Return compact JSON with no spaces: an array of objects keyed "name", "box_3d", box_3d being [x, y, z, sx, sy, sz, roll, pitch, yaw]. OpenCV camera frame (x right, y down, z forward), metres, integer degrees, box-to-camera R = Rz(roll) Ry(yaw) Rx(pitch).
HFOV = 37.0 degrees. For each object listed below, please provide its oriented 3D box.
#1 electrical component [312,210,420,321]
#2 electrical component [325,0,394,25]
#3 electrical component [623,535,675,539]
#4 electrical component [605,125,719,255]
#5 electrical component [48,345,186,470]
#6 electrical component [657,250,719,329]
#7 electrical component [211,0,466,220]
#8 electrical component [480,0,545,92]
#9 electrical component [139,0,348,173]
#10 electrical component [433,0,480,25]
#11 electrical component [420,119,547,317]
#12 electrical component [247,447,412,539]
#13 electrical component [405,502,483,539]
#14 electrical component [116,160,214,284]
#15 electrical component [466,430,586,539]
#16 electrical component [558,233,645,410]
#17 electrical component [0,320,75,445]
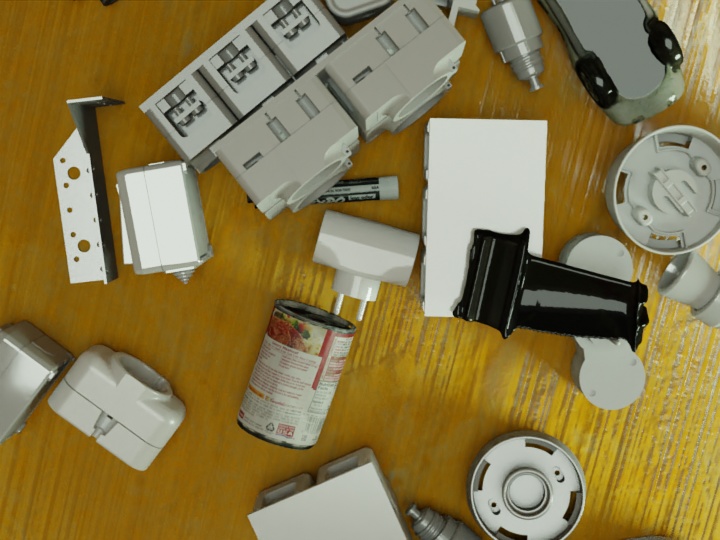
[{"name":"electrical component","box_3d":[0.000,0.000,0.851,0.077,0.044,0.079,15,96,-2]},{"name":"electrical component","box_3d":[-0.010,-0.239,0.818,0.054,0.059,0.095,-18,95,2]},{"name":"electrical component","box_3d":[0.188,0.264,0.847,0.186,0.105,0.060,-8,96,1]},{"name":"electrical component","box_3d":[0.240,-0.062,0.833,0.099,0.064,0.099,0,96,0]},{"name":"electrical component","box_3d":[-0.190,0.105,0.858,0.095,0.053,0.059,37,95,-3]},{"name":"electrical component","box_3d":[0.271,0.015,0.851,0.055,0.045,0.045,33,95,-3]},{"name":"electrical component","box_3d":[-0.011,-0.116,0.796,0.186,0.105,0.060,-38,87,-1]},{"name":"electrical component","box_3d":[0.123,-0.176,0.834,0.040,0.040,0.078,-23,96,3]},{"name":"electrical component","box_3d":[-0.082,-0.144,0.813,0.150,0.089,0.061,-39,95,4]},{"name":"electrical component","box_3d":[0.066,-0.226,0.829,0.064,0.042,0.081,14,95,0]},{"name":"electrical component","box_3d":[0.094,-0.041,0.837,0.089,0.061,0.150,1,96,0]},{"name":"electrical component","box_3d":[-0.002,0.250,0.869,0.105,0.060,0.186,-24,95,3]},{"name":"electrical component","box_3d":[0.069,0.219,0.875,0.078,0.040,0.040,42,95,-3]},{"name":"electrical component","box_3d":[-0.154,-0.035,0.839,0.061,0.061,0.096,-9,96,1]},{"name":"electrical component","box_3d":[0.135,0.180,0.871,0.099,0.064,0.099,-1,83,6]},{"name":"electrical component","box_3d":[0.192,0.042,0.839,0.052,0.073,0.138,-8,96,1]},{"name":"electrical component","box_3d":[-0.284,0.093,0.853,0.061,0.061,0.096,37,95,-3]}]
